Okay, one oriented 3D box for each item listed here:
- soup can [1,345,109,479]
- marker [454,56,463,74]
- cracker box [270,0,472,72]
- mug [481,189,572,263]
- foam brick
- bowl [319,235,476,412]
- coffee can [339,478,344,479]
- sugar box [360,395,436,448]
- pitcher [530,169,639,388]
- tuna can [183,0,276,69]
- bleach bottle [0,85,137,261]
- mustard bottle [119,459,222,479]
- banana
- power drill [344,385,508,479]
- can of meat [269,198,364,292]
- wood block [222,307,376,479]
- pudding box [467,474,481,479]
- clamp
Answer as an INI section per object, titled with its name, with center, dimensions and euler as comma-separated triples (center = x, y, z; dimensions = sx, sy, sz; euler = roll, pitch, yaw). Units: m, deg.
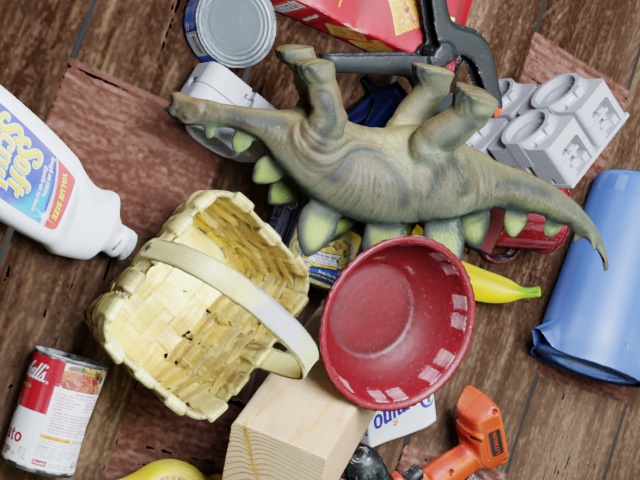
[soup can]
center = -0.234, 0.151, 0.943
dimensions = 0.068, 0.069, 0.102
euler = 20, 84, -31
[marker]
center = 0.133, -0.174, 1.170
dimensions = 0.020, 0.020, 0.121
euler = 40, 74, -28
[cracker box]
center = 0.060, -0.281, 1.085
dimensions = 0.213, 0.072, 0.164
euler = 18, 85, -31
[mug]
center = 0.218, -0.023, 1.203
dimensions = 0.081, 0.093, 0.117
euler = 4, 128, -27
[foam brick]
center = 0.153, -0.023, 1.156
dimensions = 0.051, 0.078, 0.053
euler = 26, 88, -37
[bowl]
center = 0.060, 0.070, 0.965
dimensions = 0.161, 0.055, 0.162
euler = -6, 104, -26
[coffee can]
center = -0.011, 0.275, 1.047
dimensions = 0.102, 0.141, 0.103
euler = -3, 96, -31
[sugar box]
center = 0.070, 0.123, 1.141
dimensions = 0.093, 0.048, 0.176
euler = -15, 101, -30
[pitcher]
center = 0.354, 0.049, 1.264
dimensions = 0.243, 0.145, 0.149
euler = -70, 156, -11
[tuna can]
center = -0.087, -0.207, 1.024
dimensions = 0.086, 0.034, 0.086
euler = -3, 95, -31
[bleach bottle]
center = -0.257, -0.066, 0.916
dimensions = 0.250, 0.068, 0.102
euler = 38, 76, -31
[mustard bottle]
center = -0.157, 0.259, 1.005
dimensions = 0.191, 0.058, 0.096
euler = -10, 99, -30
[banana]
center = 0.148, 0.028, 1.171
dimensions = 0.197, 0.070, 0.037
euler = 24, 48, -25
[power drill]
center = 0.111, 0.239, 1.135
dimensions = 0.187, 0.057, 0.184
euler = -34, 136, -18
[can of meat]
center = -0.007, 0.001, 1.077
dimensions = 0.102, 0.058, 0.084
euler = 23, 84, -30
[wood block]
center = -0.006, 0.161, 1.001
dimensions = 0.205, 0.090, 0.091
euler = -50, 156, -56
[pudding box]
center = 0.168, 0.332, 1.222
dimensions = 0.090, 0.039, 0.113
euler = 38, 75, -29
[clamp]
center = 0.104, -0.181, 1.064
dimensions = 0.164, 0.036, 0.209
euler = -47, 122, -3
